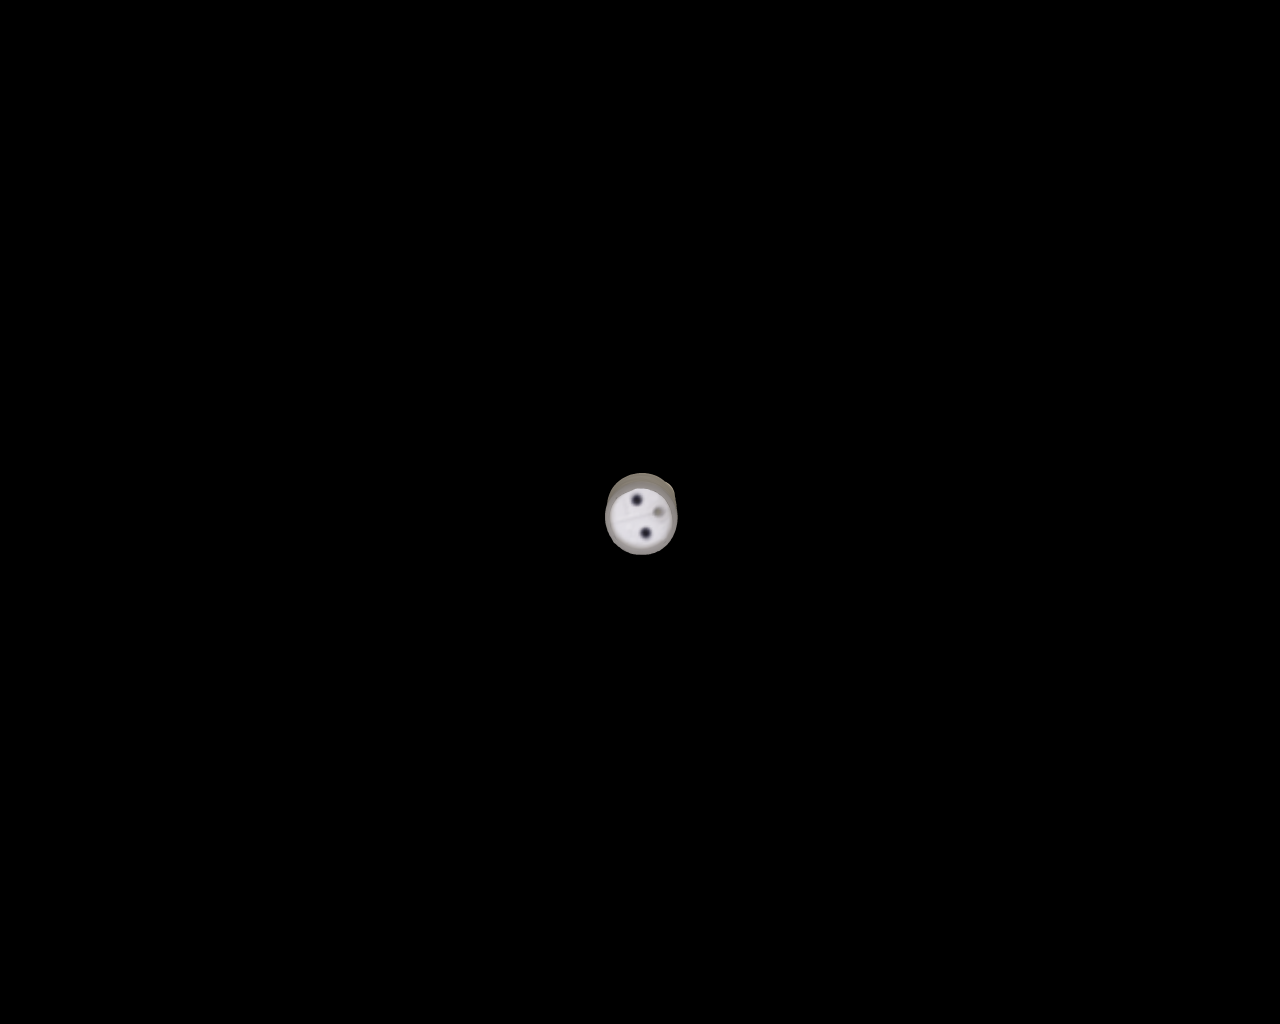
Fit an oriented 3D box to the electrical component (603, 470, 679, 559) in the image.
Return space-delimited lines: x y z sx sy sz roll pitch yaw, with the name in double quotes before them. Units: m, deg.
"electrical component" 0.001 -0.003 0.650 0.043 0.043 0.081 0 12 0
